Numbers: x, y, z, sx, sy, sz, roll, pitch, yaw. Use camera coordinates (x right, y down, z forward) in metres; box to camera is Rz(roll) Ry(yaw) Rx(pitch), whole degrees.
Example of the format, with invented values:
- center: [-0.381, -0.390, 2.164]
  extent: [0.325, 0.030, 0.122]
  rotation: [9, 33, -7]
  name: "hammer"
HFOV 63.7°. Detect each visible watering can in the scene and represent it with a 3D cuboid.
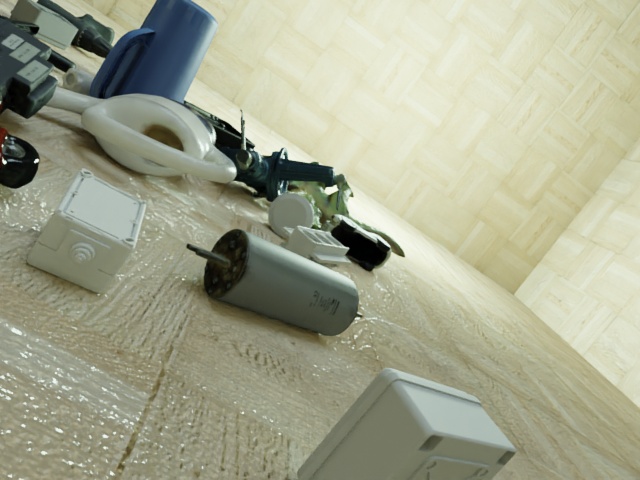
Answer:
- center: [-0.278, -0.169, 0.736]
  extent: [0.347, 0.103, 0.227]
  rotation: [24, 12, -9]
  name: "watering can"

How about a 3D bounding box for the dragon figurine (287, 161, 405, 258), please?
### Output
- center: [0.004, -0.059, 1.174]
  extent: [0.413, 0.120, 0.246]
  rotation: [36, 28, 12]
  name: "dragon figurine"
